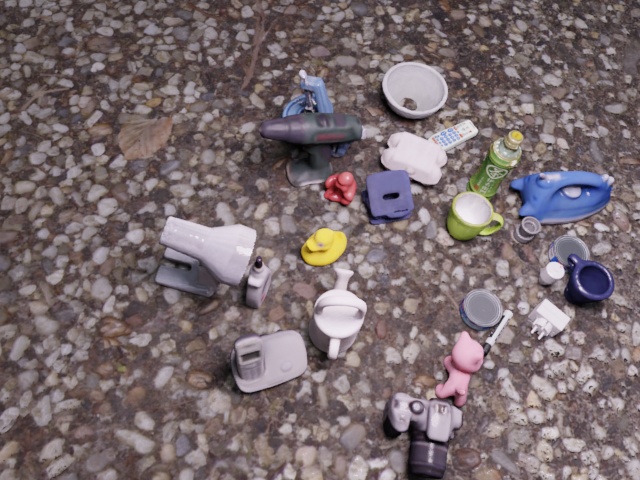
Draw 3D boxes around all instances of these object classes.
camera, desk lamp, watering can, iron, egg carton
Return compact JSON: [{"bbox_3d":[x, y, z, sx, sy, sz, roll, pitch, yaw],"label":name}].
[{"bbox_3d":[0.193,0.369,1.075,0.143,0.101,0.137,12,63,-1],"label":"camera"},{"bbox_3d":[-0.228,0.033,1.127,0.203,0.213,0.118,13,63,0],"label":"desk lamp"},{"bbox_3d":[0.034,0.140,1.116,0.101,0.194,0.172,-11,66,-12],"label":"watering can"},{"bbox_3d":[0.592,-0.120,1.341,0.258,0.141,0.118,-3,64,-8],"label":"iron"},{"bbox_3d":[0.225,-0.194,1.373,0.150,0.069,0.107,22,63,4],"label":"egg carton"}]

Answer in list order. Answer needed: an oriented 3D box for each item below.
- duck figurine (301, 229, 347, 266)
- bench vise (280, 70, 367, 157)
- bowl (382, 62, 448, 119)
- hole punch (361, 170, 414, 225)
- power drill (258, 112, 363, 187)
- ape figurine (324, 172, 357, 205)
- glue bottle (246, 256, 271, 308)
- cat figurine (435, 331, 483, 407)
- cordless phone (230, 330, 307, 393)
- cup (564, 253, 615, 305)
[{"bbox_3d":[0.011,0.004,1.241,0.105,0.086,0.077,-23,68,-17],"label":"duck figurine"},{"bbox_3d":[0.010,-0.300,1.315,0.207,0.220,0.121,3,64,-5],"label":"bench vise"},{"bbox_3d":[0.235,-0.367,1.457,0.167,0.075,0.167,3,64,-5],"label":"bowl"},{"bbox_3d":[0.159,-0.098,1.306,0.109,0.091,0.101,-11,66,-12],"label":"hole punch"},{"bbox_3d":[-0.024,-0.206,1.272,0.230,0.208,0.075,-13,66,-13],"label":"power drill"},{"bbox_3d":[0.053,-0.125,1.306,0.076,0.092,0.077,-25,69,-17],"label":"ape figurine"},{"bbox_3d":[-0.123,0.074,1.142,0.037,0.173,0.078,17,63,2],"label":"glue bottle"},{"bbox_3d":[0.285,0.254,1.134,0.067,0.118,0.128,19,63,3],"label":"cat figurine"},{"bbox_3d":[-0.096,0.211,1.071,0.148,0.185,0.094,-18,67,-15],"label":"cordless phone"},{"bbox_3d":[0.571,0.093,1.260,0.092,0.095,0.117,-27,70,-18],"label":"cup"}]
